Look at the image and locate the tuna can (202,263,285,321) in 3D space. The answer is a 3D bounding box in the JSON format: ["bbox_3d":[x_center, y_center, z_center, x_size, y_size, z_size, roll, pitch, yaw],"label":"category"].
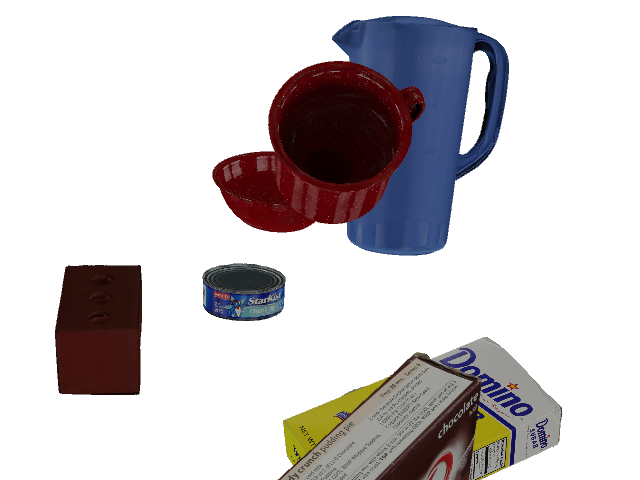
[{"bbox_3d":[-0.079,0.053,1.101,0.086,0.034,0.086,3,17,-1],"label":"tuna can"}]

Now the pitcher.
[{"bbox_3d":[0.099,-0.112,1.124,0.149,0.243,0.144,11,15,32],"label":"pitcher"}]

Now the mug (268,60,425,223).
[{"bbox_3d":[0.020,-0.067,0.724,0.117,0.093,0.081,-33,-14,-14],"label":"mug"}]

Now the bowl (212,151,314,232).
[{"bbox_3d":[-0.051,-0.054,1.287,0.162,0.055,0.162,4,26,-2],"label":"bowl"}]

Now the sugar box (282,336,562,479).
[{"bbox_3d":[0.072,0.135,0.756,0.176,0.048,0.093,-22,40,-19],"label":"sugar box"}]

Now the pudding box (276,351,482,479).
[{"bbox_3d":[0.023,0.114,0.454,0.039,0.090,0.113,22,39,28],"label":"pudding box"}]

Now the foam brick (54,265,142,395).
[{"bbox_3d":[-0.144,0.058,0.701,0.053,0.051,0.078,0,30,-9],"label":"foam brick"}]

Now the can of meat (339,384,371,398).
[{"bbox_3d":[0.070,0.171,0.960,0.101,0.057,0.084,-10,32,-26],"label":"can of meat"}]
